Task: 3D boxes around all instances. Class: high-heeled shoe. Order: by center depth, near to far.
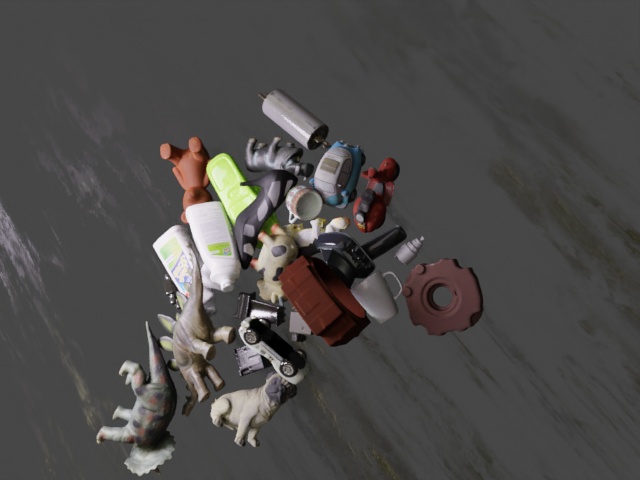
[{"bbox_3d":[-0.129,-0.050,1.308,0.145,0.086,0.248,-3,110,-19],"label":"high-heeled shoe"}]

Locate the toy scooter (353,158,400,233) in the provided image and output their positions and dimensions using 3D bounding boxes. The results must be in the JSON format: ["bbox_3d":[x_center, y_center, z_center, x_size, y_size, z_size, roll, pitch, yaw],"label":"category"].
[{"bbox_3d":[0.121,-0.105,1.218,0.075,0.135,0.183,24,95,21],"label":"toy scooter"}]

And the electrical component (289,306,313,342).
[{"bbox_3d":[-0.042,0.196,1.303,0.078,0.045,0.102,-5,82,25],"label":"electrical component"}]

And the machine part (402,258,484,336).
[{"bbox_3d":[0.269,0.125,1.179,0.180,0.056,0.179,-2,85,21],"label":"machine part"}]

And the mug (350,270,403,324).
[{"bbox_3d":[0.141,0.128,1.224,0.109,0.081,0.107,-32,85,7],"label":"mug"}]

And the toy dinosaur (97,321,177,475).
[{"bbox_3d":[-0.432,0.427,1.370,0.192,0.131,0.404,20,100,0],"label":"toy dinosaur"}]

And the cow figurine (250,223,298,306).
[{"bbox_3d":[-0.102,0.072,1.297,0.127,0.085,0.194,38,130,21],"label":"cow figurine"}]

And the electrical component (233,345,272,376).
[{"bbox_3d":[-0.151,0.288,1.338,0.119,0.047,0.075,-20,78,21],"label":"electrical component"}]

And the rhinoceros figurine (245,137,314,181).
[{"bbox_3d":[-0.106,-0.198,1.352,0.191,0.073,0.112,11,88,23],"label":"rhinoceros figurine"}]

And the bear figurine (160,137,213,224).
[{"bbox_3d":[-0.338,-0.151,1.414,0.120,0.132,0.196,-8,76,10],"label":"bear figurine"}]

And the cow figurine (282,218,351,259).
[{"bbox_3d":[-0.002,-0.004,1.293,0.167,0.068,0.098,-9,90,25],"label":"cow figurine"}]

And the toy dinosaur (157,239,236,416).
[{"bbox_3d":[-0.319,0.237,1.351,0.199,0.105,0.470,22,109,26],"label":"toy dinosaur"}]

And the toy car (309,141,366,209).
[{"bbox_3d":[0.039,-0.159,1.274,0.109,0.103,0.161,24,96,21],"label":"toy car"}]

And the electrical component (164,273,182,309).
[{"bbox_3d":[-0.394,0.136,1.442,0.021,0.063,0.094,-22,62,-1],"label":"electrical component"}]

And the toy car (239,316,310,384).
[{"bbox_3d":[-0.109,0.260,1.288,0.202,0.073,0.056,40,119,4],"label":"toy car"}]

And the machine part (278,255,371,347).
[{"bbox_3d":[0.014,0.133,1.202,0.087,0.201,0.201,-42,71,9],"label":"machine part"}]

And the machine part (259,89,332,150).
[{"bbox_3d":[-0.062,-0.301,1.342,0.243,0.079,0.079,41,100,20],"label":"machine part"}]

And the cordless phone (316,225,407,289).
[{"bbox_3d":[0.100,0.009,1.215,0.184,0.146,0.089,-34,39,9],"label":"cordless phone"}]

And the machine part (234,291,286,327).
[{"bbox_3d":[-0.151,0.177,1.354,0.139,0.039,0.084,13,85,24],"label":"machine part"}]

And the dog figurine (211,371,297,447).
[{"bbox_3d":[-0.165,0.384,1.319,0.172,0.121,0.190,31,83,19],"label":"dog figurine"}]
